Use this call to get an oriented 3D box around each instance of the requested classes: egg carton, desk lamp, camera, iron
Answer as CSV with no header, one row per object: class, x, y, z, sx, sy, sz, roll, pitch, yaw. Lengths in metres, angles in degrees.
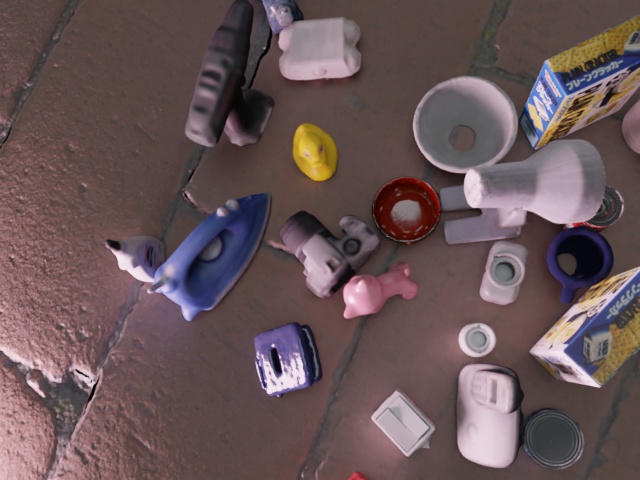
egg carton,0.000,-0.340,1.029,0.150,0.069,0.107,-3,79,8
desk lamp,0.290,-0.065,0.856,0.203,0.214,0.118,-8,78,7
camera,0.009,0.003,0.945,0.143,0.101,0.136,-44,76,-1
iron,-0.182,0.005,0.954,0.118,0.141,0.258,37,87,14

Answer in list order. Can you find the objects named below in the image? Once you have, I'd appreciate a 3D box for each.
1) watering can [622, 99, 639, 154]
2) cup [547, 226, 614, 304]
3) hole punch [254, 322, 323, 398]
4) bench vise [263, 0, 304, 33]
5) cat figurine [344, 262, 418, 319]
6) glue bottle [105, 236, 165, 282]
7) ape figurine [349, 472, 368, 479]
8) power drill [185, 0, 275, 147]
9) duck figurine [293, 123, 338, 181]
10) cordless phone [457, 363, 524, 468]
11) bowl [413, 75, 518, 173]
watering can,0.536,-0.209,0.856,0.100,0.194,0.173,-2,79,9
cup,0.386,0.045,0.881,0.091,0.095,0.118,18,82,12
hole punch,-0.056,0.195,0.923,0.101,0.091,0.108,-17,77,5
bench vise,-0.089,-0.485,0.993,0.121,0.220,0.207,-40,76,0
cat figurine,0.090,0.077,0.909,0.128,0.118,0.067,-26,76,3
glue bottle,-0.310,0.023,0.954,0.037,0.173,0.078,-6,78,8
ape figurine,0.049,0.402,0.866,0.077,0.092,0.076,-15,77,6
power drill,-0.145,-0.253,0.963,0.075,0.208,0.230,19,83,12
duck figurine,-0.013,-0.161,0.988,0.077,0.086,0.104,-23,76,4
cordless phone,0.248,0.252,0.816,0.094,0.185,0.147,0,79,9
bowl,0.240,-0.182,0.958,0.167,0.075,0.167,-2,79,9
